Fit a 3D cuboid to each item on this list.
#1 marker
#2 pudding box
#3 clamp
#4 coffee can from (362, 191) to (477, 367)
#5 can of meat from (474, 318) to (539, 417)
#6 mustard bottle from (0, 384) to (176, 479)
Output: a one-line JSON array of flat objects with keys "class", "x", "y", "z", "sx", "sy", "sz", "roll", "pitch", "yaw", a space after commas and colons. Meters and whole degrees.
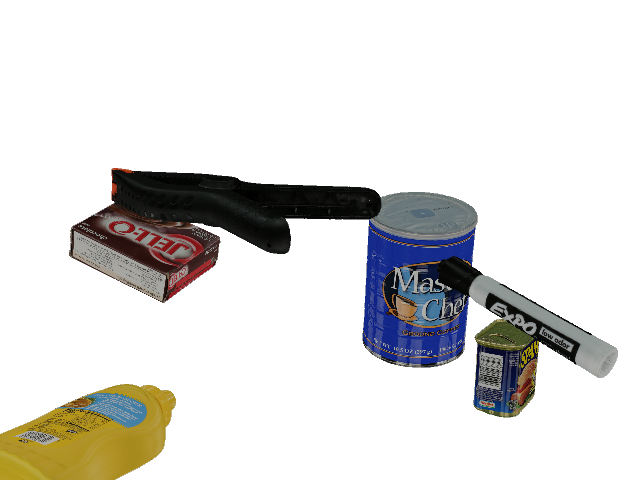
[{"class": "marker", "x": 0.114, "y": 0.040, "z": 0.609, "sx": 0.020, "sy": 0.020, "sz": 0.121, "roll": 0, "pitch": 25, "yaw": -48}, {"class": "pudding box", "x": -0.166, "y": 0.006, "z": 1.009, "sx": 0.114, "sy": 0.039, "sz": 0.089, "roll": 22, "pitch": 30, "yaw": 19}, {"class": "clamp", "x": -0.075, "y": -0.027, "z": 0.805, "sx": 0.210, "sy": 0.036, "sz": 0.164, "roll": 8, "pitch": 13, "yaw": 19}, {"class": "coffee can", "x": 0.094, "y": 0.036, "z": 1.028, "sx": 0.103, "sy": 0.140, "sz": 0.103, "roll": 1, "pitch": 24, "yaw": -1}, {"class": "can of meat", "x": 0.209, "y": 0.142, "z": 1.194, "sx": 0.058, "sy": 0.084, "sz": 0.101, "roll": 8, "pitch": 14, "yaw": 26}, {"class": "mustard bottle", "x": -0.181, "y": 0.159, "z": 0.854, "sx": 0.096, "sy": 0.058, "sz": 0.191, "roll": 5, "pitch": 16, "yaw": 30}]
